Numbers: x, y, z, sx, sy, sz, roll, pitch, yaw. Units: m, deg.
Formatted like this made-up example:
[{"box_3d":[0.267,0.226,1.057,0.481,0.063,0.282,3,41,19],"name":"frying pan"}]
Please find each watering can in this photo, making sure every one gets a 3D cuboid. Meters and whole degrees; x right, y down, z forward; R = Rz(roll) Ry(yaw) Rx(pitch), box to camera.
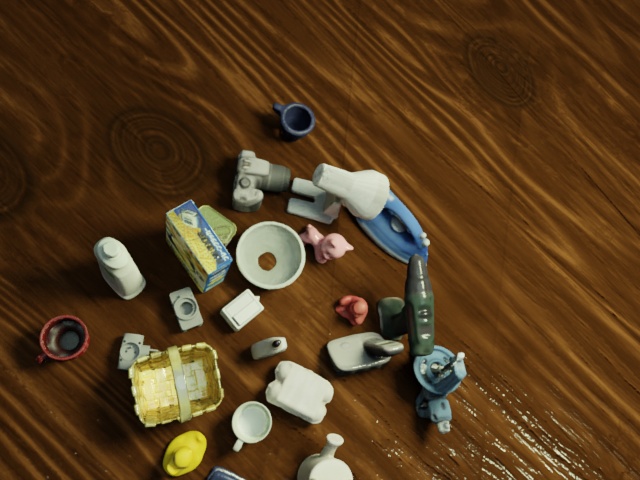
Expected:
[{"box_3d":[0.018,0.511,1.228,0.101,0.193,0.173,-12,78,-18],"name":"watering can"}]

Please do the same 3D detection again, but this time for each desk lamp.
[{"box_3d":[0.042,-0.113,1.399,0.203,0.213,0.118,13,72,-11],"name":"desk lamp"}]

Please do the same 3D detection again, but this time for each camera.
[{"box_3d":[-0.144,-0.146,1.418,0.137,0.100,0.143,8,73,-13],"name":"camera"}]

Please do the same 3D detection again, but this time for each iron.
[{"box_3d":[0.208,-0.038,1.462,0.258,0.141,0.119,46,69,1],"name":"iron"}]

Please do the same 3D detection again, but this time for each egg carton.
[{"box_3d":[-0.046,0.350,1.322,0.150,0.069,0.107,27,70,-6],"name":"egg carton"}]

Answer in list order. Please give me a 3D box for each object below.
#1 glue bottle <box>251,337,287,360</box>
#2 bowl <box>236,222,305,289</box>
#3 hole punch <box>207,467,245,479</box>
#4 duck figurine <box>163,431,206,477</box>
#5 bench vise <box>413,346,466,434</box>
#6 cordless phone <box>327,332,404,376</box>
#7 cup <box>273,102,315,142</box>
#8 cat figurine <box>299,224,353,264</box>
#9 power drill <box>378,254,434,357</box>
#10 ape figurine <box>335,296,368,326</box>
[{"box_3d":[-0.107,0.238,1.281,0.078,0.173,0.037,-12,78,-18],"name":"glue bottle"},{"box_3d":[-0.124,0.044,1.384,0.168,0.074,0.167,4,74,-14],"name":"bowl"},{"box_3d":[-0.198,0.549,1.213,0.109,0.091,0.101,29,69,-6],"name":"hole punch"},{"box_3d":[-0.286,0.456,1.217,0.077,0.086,0.105,45,69,1],"name":"duck figurine"},{"box_3d":[0.298,0.337,1.340,0.122,0.219,0.207,-19,80,-19],"name":"bench vise"},{"box_3d":[0.105,0.259,1.327,0.148,0.185,0.094,-12,78,-18],"name":"cordless phone"},{"box_3d":[-0.078,-0.302,1.483,0.118,0.095,0.092,31,69,-5],"name":"cup"},{"box_3d":[0.013,0.005,1.409,0.128,0.117,0.067,38,69,-2],"name":"cat figurine"},{"box_3d":[0.210,0.166,1.370,0.076,0.208,0.229,-4,76,-16],"name":"power drill"},{"box_3d":[0.088,0.168,1.398,0.076,0.092,0.078,-13,78,-18],"name":"ape figurine"}]
